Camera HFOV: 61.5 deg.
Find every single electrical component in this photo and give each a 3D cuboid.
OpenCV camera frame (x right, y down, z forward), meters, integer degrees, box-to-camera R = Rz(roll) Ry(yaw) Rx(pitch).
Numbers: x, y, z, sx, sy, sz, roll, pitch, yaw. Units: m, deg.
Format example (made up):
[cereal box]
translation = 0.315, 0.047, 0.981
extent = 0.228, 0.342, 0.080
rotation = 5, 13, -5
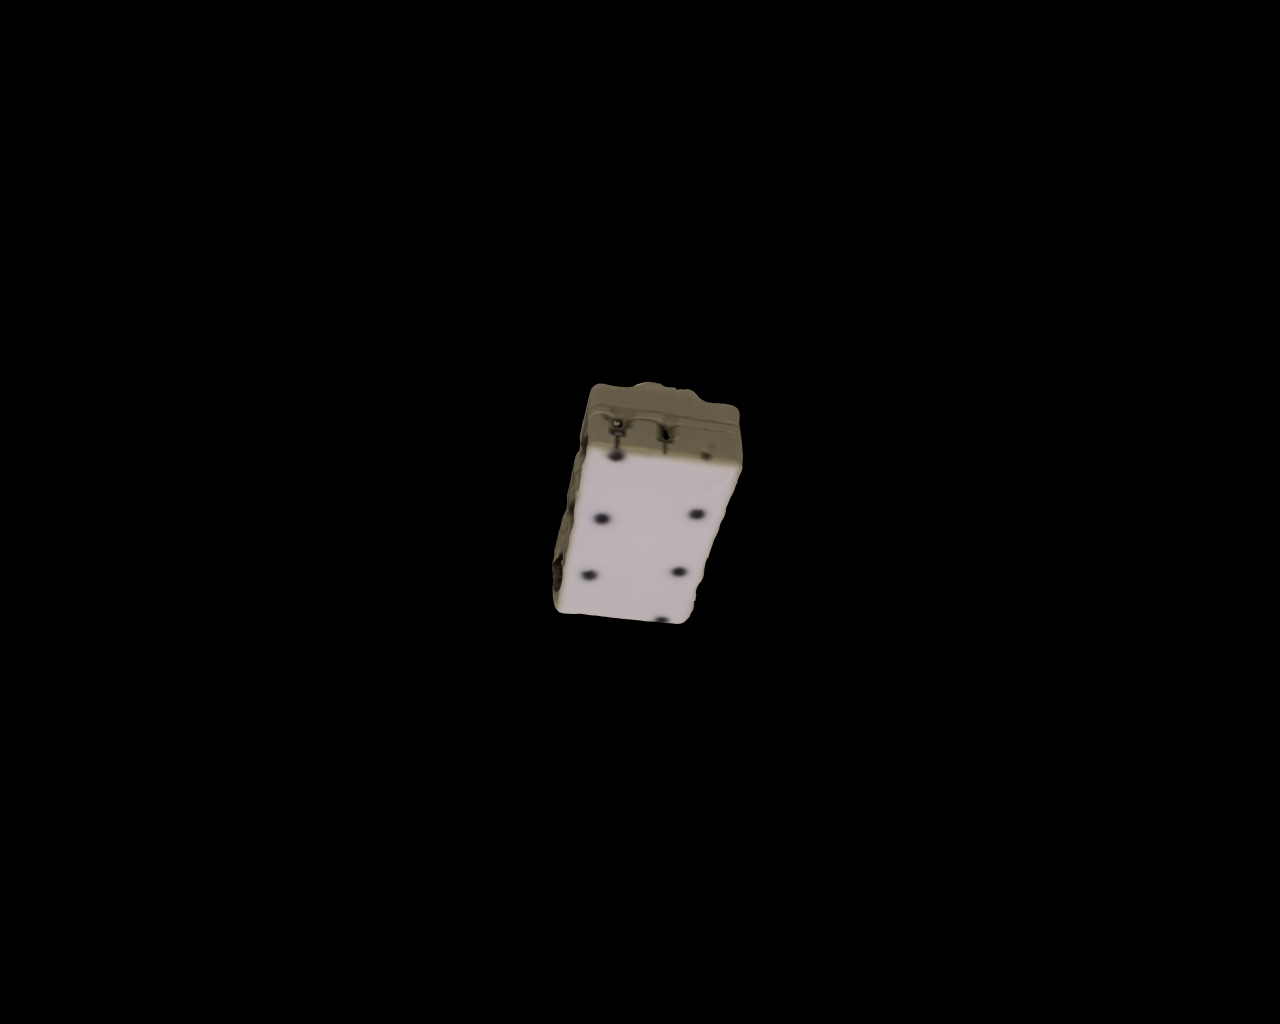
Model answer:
[electrical component]
translation = 0.001, -0.003, 0.650
extent = 0.089, 0.062, 0.150
rotation = 8, -43, -8
